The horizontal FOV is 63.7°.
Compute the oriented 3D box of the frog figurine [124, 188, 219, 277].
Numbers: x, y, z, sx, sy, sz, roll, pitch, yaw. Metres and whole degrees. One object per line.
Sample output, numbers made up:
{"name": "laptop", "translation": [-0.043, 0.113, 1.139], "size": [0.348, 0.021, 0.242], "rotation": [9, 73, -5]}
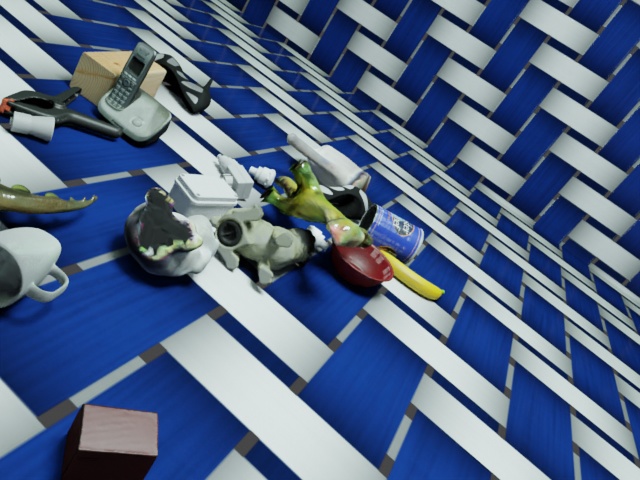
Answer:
{"name": "frog figurine", "translation": [-0.233, 0.002, 0.825], "size": [0.138, 0.124, 0.157], "rotation": [28, -12, 6]}

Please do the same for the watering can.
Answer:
{"name": "watering can", "translation": [0.026, -0.198, 1.413], "size": [0.225, 0.103, 0.348], "rotation": [38, 8, 10]}

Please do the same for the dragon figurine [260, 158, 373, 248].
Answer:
{"name": "dragon figurine", "translation": [0.003, -0.054, 1.081], "size": [0.242, 0.122, 0.413], "rotation": [40, 4, -9]}
